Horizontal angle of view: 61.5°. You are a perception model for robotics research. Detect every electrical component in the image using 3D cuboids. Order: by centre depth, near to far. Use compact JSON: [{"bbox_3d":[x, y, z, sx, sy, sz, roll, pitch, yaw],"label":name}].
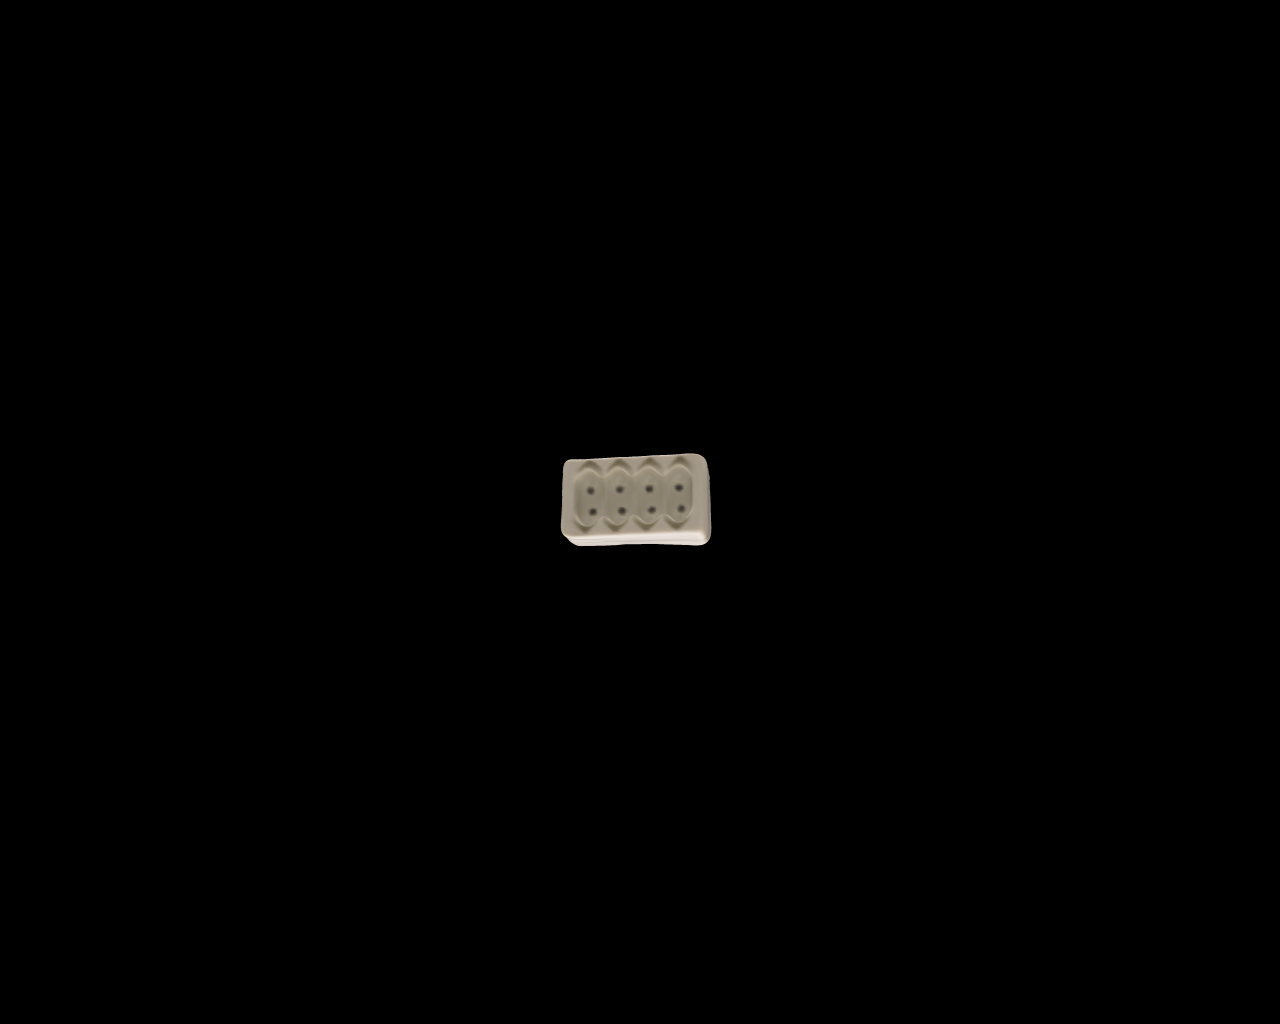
[{"bbox_3d":[0.001,-0.003,0.650,0.083,0.047,0.075,-1,-11,7],"label":"electrical component"}]
